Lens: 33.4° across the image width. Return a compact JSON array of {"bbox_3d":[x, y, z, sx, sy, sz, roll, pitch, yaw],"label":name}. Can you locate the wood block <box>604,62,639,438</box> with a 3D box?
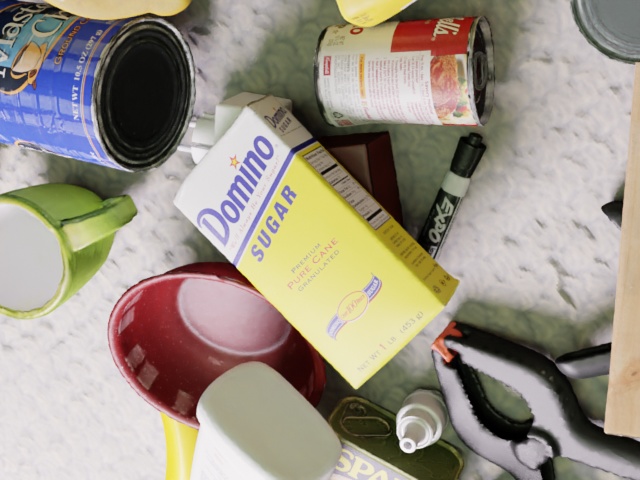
[{"bbox_3d":[0.218,0.006,0.611,0.090,0.090,0.206,5,94,16],"label":"wood block"}]

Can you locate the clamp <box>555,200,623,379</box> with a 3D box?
[{"bbox_3d":[0.237,0.060,0.678,0.171,0.039,0.120,26,112,13],"label":"clamp"}]

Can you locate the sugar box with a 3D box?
[{"bbox_3d":[-0.005,0.001,0.688,0.176,0.048,0.093,44,118,2],"label":"sugar box"}]

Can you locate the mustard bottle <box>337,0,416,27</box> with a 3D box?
[{"bbox_3d":[0.098,-0.189,0.615,0.192,0.096,0.058,-21,103,25],"label":"mustard bottle"}]

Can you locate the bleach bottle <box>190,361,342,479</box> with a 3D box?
[{"bbox_3d":[-0.061,0.200,0.795,0.103,0.068,0.251,42,141,18],"label":"bleach bottle"}]

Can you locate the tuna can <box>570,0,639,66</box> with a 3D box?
[{"bbox_3d":[0.192,-0.148,0.628,0.086,0.033,0.086,7,110,19],"label":"tuna can"}]

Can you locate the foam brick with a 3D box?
[{"bbox_3d":[0.021,-0.031,0.723,0.053,0.051,0.078,-3,107,23],"label":"foam brick"}]

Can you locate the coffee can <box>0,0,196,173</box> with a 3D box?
[{"bbox_3d":[-0.170,-0.107,0.726,0.140,0.102,0.103,13,112,29],"label":"coffee can"}]

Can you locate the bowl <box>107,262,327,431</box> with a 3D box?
[{"bbox_3d":[-0.069,0.070,0.774,0.162,0.055,0.162,8,130,10],"label":"bowl"}]

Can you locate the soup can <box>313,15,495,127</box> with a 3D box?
[{"bbox_3d":[0.054,-0.105,0.677,0.102,0.068,0.068,1,108,21],"label":"soup can"}]

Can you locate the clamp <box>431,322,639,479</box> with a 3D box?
[{"bbox_3d":[0.163,0.136,0.731,0.165,0.036,0.210,-37,90,35],"label":"clamp"}]

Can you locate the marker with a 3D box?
[{"bbox_3d":[0.083,-0.017,0.722,0.020,0.020,0.121,26,115,11],"label":"marker"}]

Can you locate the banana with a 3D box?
[{"bbox_3d":[-0.115,0.161,0.852,0.070,0.037,0.198,5,109,38],"label":"banana"}]

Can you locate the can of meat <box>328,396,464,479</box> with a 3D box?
[{"bbox_3d":[0.042,0.178,0.785,0.102,0.057,0.084,27,118,11],"label":"can of meat"}]
